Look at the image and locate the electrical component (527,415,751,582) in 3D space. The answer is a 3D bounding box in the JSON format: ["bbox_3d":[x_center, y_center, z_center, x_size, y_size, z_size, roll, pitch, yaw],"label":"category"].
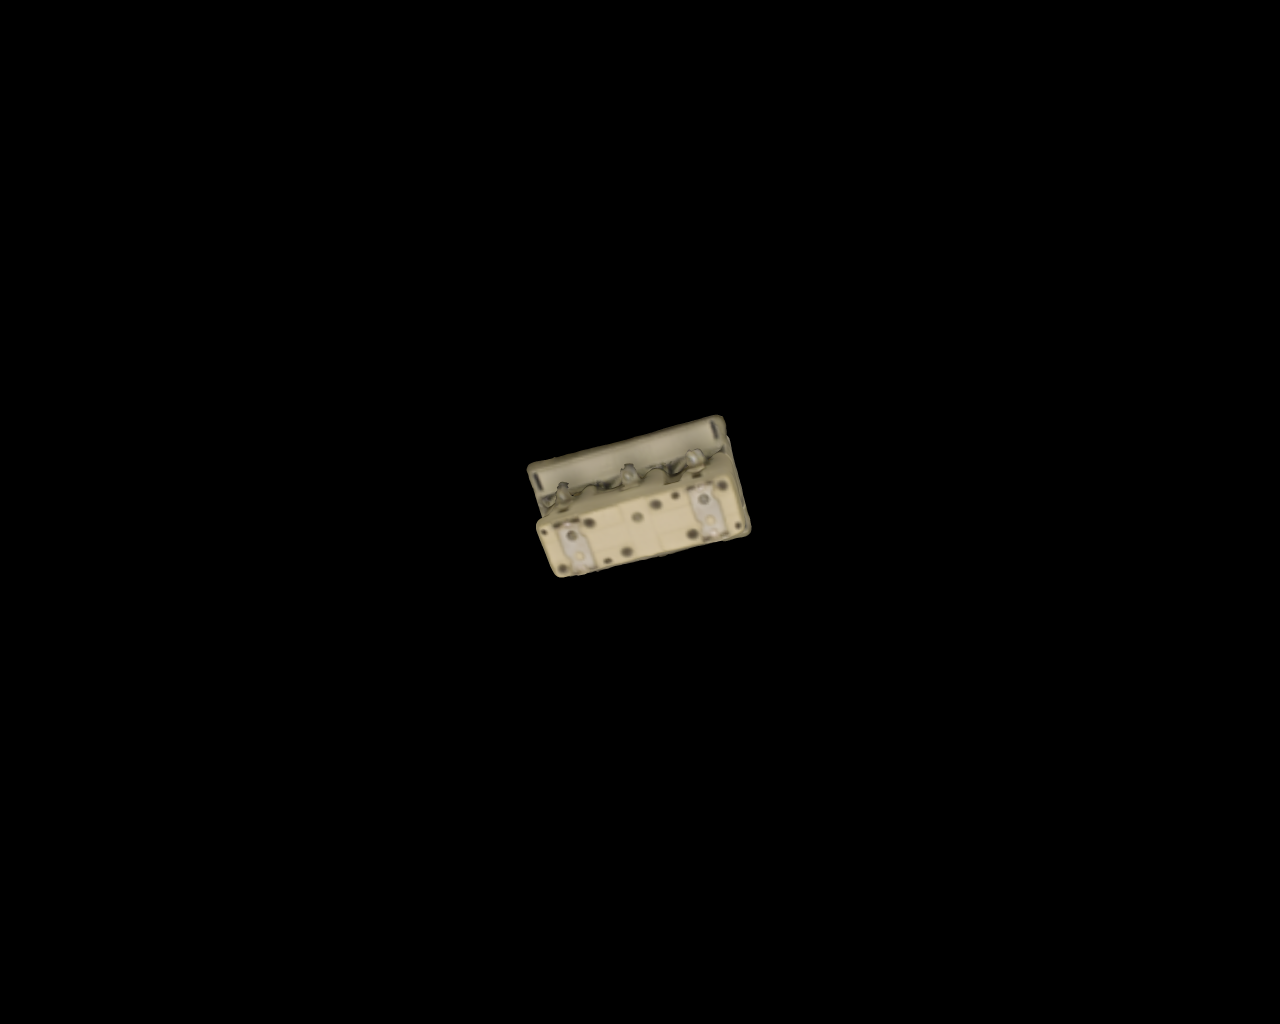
[{"bbox_3d":[0.001,-0.003,0.650,0.121,0.078,0.063,-14,26,7],"label":"electrical component"}]
